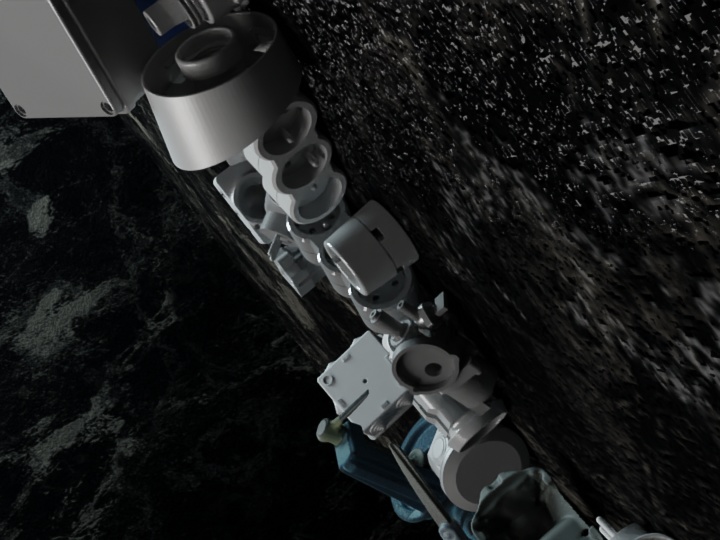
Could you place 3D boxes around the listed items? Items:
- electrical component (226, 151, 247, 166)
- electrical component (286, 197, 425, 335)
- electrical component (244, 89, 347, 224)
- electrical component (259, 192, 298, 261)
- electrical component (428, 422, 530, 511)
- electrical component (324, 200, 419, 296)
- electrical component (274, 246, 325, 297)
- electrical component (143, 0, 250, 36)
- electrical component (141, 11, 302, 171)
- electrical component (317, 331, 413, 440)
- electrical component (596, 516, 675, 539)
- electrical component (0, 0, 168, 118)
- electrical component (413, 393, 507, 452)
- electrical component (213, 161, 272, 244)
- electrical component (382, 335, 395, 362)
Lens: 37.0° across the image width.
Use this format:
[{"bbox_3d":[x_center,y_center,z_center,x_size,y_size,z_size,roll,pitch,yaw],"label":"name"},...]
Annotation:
[{"bbox_3d":[-0.102,-0.135,0.876,0.099,0.064,0.099,64,178,3],"label":"electrical component"},{"bbox_3d":[0.000,0.000,0.861,0.138,0.052,0.073,47,171,33],"label":"electrical component"},{"bbox_3d":[-0.061,-0.096,0.772,0.073,0.052,0.138,47,171,29],"label":"electrical component"},{"bbox_3d":[-0.062,-0.046,0.924,0.043,0.079,0.077,21,168,5],"label":"electrical component"},{"bbox_3d":[0.102,0.164,0.932,0.080,0.080,0.051,55,176,-25],"label":"electrical component"},{"bbox_3d":[0.007,-0.015,0.773,0.055,0.047,0.055,50,172,10],"label":"electrical component"},{"bbox_3d":[-0.055,-0.010,1.113,0.048,0.055,0.066,47,171,28],"label":"electrical component"},{"bbox_3d":[-0.101,-0.166,0.646,0.048,0.062,0.048,50,172,10],"label":"electrical component"},{"bbox_3d":[-0.085,-0.113,0.667,0.099,0.099,0.064,43,162,48],"label":"electrical component"},{"bbox_3d":[0.013,0.128,1.206,0.099,0.100,0.048,48,-176,23],"label":"electrical component"},{"bbox_3d":[0.188,0.197,0.722,0.079,0.043,0.077,46,170,36],"label":"electrical component"},{"bbox_3d":[-0.194,-0.154,0.682,0.109,0.056,0.108,5,135,37],"label":"electrical component"},{"bbox_3d":[0.082,0.110,0.876,0.057,0.058,0.078,49,165,18],"label":"electrical component"},{"bbox_3d":[-0.110,-0.076,1.150,0.089,0.050,0.056,52,172,-7],"label":"electrical component"},{"bbox_3d":[0.045,0.067,0.937,0.079,0.044,0.077,45,170,40],"label":"electrical component"}]
